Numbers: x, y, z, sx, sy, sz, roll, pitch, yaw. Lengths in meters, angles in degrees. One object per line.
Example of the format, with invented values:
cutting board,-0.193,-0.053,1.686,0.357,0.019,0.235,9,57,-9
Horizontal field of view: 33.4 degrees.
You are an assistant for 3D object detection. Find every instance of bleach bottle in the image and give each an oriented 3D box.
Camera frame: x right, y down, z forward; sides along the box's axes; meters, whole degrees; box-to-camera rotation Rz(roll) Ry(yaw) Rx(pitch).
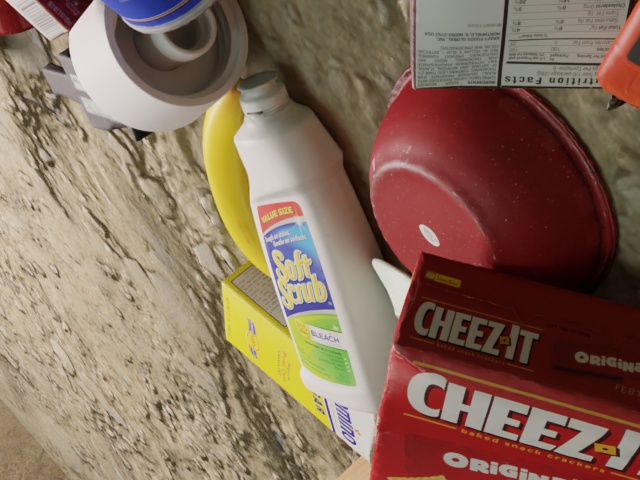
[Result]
bleach bottle,-0.005,0.001,0.740,0.103,0.068,0.251,15,134,49

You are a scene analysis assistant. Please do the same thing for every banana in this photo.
banana,-0.053,-0.041,0.798,0.070,0.037,0.198,7,134,33

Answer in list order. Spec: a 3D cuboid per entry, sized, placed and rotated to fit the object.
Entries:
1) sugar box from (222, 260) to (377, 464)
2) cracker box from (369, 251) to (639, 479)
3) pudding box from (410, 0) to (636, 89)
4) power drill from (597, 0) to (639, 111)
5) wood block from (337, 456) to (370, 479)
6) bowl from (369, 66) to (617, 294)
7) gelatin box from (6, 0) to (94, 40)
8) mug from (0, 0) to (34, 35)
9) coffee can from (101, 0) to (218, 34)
sugar box,-0.007,0.100,0.890,0.176,0.048,0.093,40,152,26
cracker box,0.115,0.116,0.596,0.164,0.072,0.214,14,142,9
pudding box,0.081,-0.112,0.425,0.090,0.039,0.113,0,141,5
power drill,0.195,-0.043,0.354,0.188,0.057,0.185,45,154,14
wood block,0.012,0.277,0.901,0.091,0.205,0.090,52,155,-2
bowl,0.079,-0.017,0.584,0.162,0.055,0.162,39,152,26
gelatin box,-0.165,-0.175,0.624,0.089,0.073,0.030,43,151,-28
mug,-0.255,-0.226,0.842,0.081,0.093,0.117,88,168,-58
coffee can,-0.115,-0.189,0.562,0.103,0.103,0.140,25,174,43
